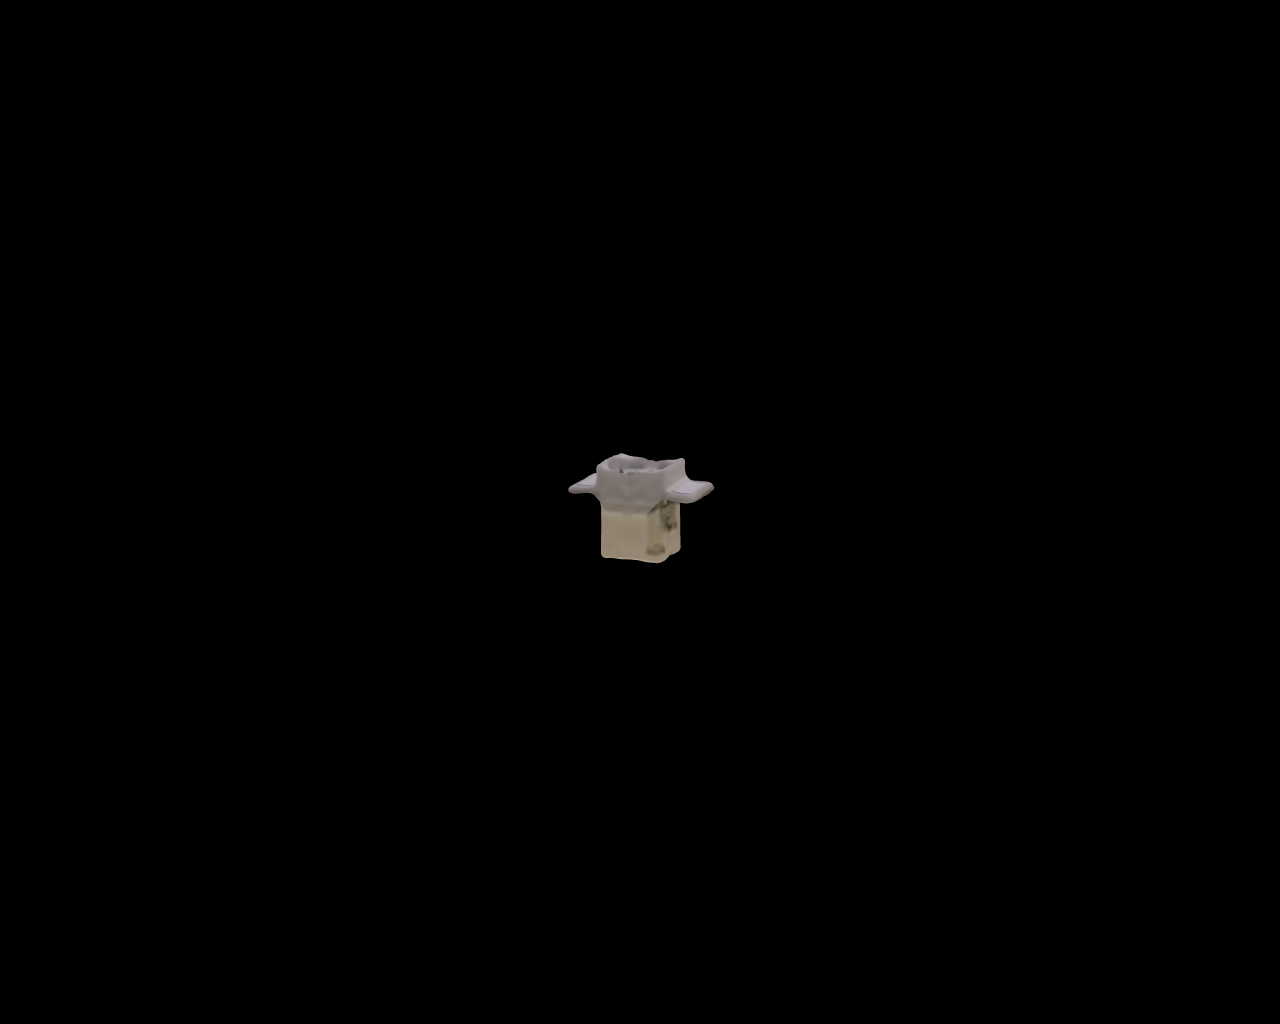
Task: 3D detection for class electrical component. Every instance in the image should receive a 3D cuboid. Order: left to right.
[{"bbox_3d":[0.001,-0.003,0.650,0.081,0.063,0.042,6,16,22],"label":"electrical component"}]
